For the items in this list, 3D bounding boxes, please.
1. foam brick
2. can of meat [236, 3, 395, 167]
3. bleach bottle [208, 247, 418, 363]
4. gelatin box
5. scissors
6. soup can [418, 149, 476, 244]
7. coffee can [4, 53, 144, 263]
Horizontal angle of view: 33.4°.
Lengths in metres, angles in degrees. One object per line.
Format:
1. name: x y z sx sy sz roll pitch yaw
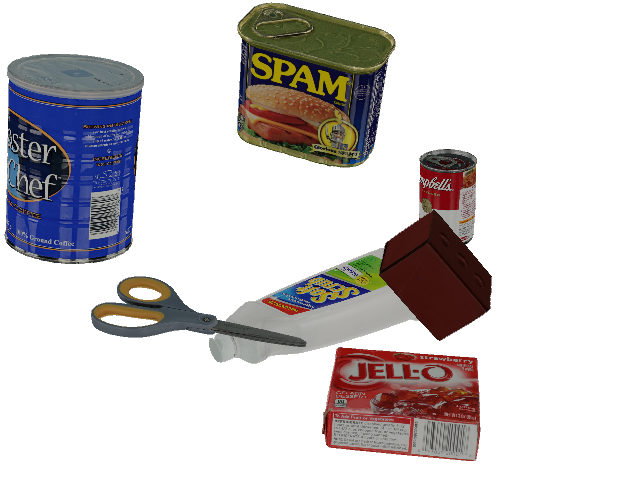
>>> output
1. foam brick: 0.091 0.028 0.833 0.051 0.078 0.053 -35 18 25
2. can of meat: -0.007 -0.103 0.724 0.102 0.084 0.057 17 41 12
3. bleach bottle: -0.005 0.084 1.201 0.250 0.068 0.103 -20 35 -27
4. gelatin box: 0.049 0.095 0.634 0.089 0.030 0.073 5 24 5
5. scissors: -0.116 0.068 1.022 0.201 0.016 0.096 3 32 -5
6. soup can: 0.152 -0.051 1.287 0.068 0.102 0.068 -1 26 0
7. coffee can: -0.195 -0.066 0.843 0.102 0.140 0.103 7 23 -3
